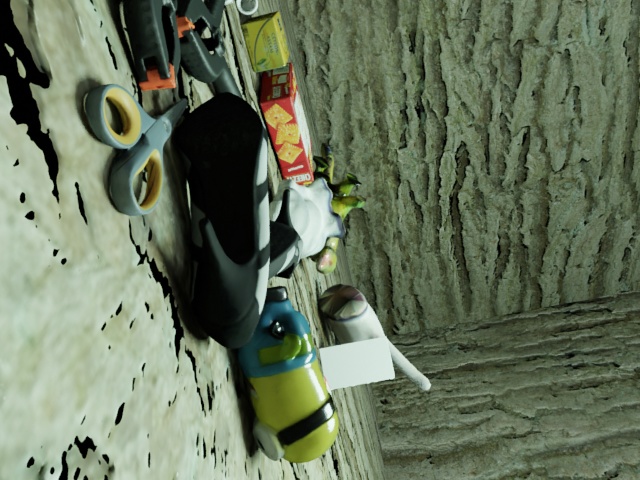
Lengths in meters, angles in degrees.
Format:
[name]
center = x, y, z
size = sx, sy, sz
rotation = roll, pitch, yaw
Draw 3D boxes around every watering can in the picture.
[watering can]
center = 0.115, 0.228, 1.258
size = 0.349, 0.105, 0.220
rotation = 17, -40, 54

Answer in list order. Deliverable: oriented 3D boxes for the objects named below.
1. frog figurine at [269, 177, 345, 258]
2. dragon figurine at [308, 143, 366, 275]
[frog figurine]
center = -0.048, -0.032, 0.867
size = 0.161, 0.123, 0.136
rotation = -22, 113, -49
[dragon figurine]
center = 0.004, -0.062, 1.236
size = 0.419, 0.122, 0.238
rotation = -99, -153, -61
